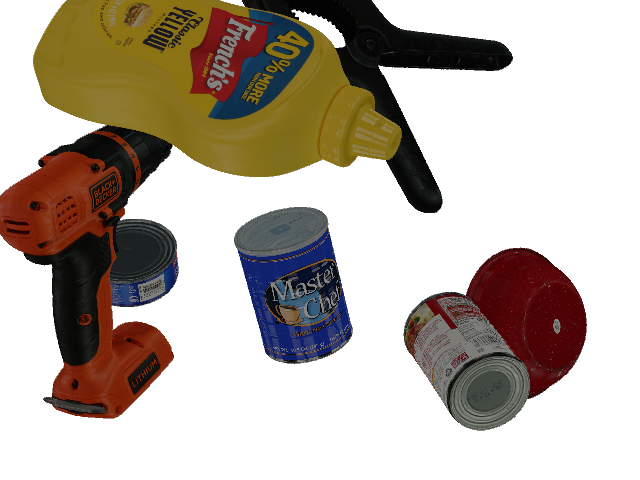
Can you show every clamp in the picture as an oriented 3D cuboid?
[{"bbox_3d":[0.031,-0.122,0.765,0.210,0.164,0.036,27,-31,-10],"label":"clamp"}]

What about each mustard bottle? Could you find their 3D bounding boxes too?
[{"bbox_3d":[-0.047,-0.082,0.560,0.192,0.096,0.058,23,-34,17],"label":"mustard bottle"}]

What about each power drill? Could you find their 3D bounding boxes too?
[{"bbox_3d":[-0.151,0.016,0.760,0.057,0.188,0.184,5,25,23],"label":"power drill"}]

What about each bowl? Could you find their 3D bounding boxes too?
[{"bbox_3d":[0.223,0.087,1.103,0.161,0.162,0.055,0,-2,-34],"label":"bowl"}]

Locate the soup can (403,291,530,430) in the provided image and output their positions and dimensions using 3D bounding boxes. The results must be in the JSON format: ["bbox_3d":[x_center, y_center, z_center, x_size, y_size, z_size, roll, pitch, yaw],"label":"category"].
[{"bbox_3d":[0.113,0.092,0.833,0.068,0.068,0.102,0,24,-16],"label":"soup can"}]

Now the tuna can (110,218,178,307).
[{"bbox_3d":[-0.171,0.020,0.961,0.086,0.034,0.086,0,41,0],"label":"tuna can"}]

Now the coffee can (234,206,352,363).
[{"bbox_3d":[-0.028,0.048,1.166,0.103,0.140,0.103,-11,25,5],"label":"coffee can"}]
